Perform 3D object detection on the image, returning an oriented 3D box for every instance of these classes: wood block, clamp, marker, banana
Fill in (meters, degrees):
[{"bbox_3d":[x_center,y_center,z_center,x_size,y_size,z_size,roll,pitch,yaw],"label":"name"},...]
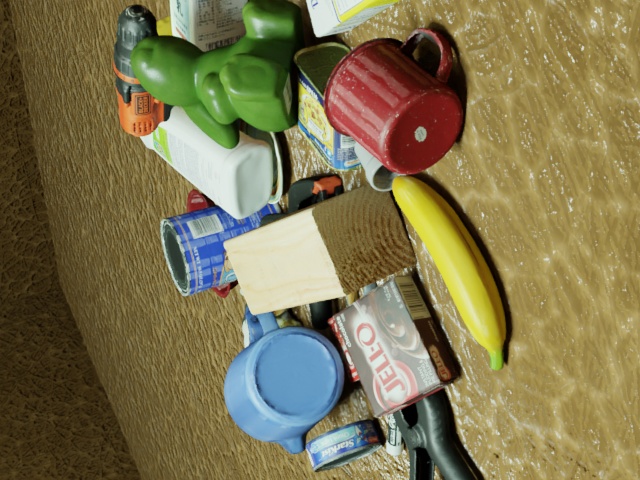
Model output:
[{"bbox_3d":[-0.006,0.011,1.086,0.206,0.090,0.090,-17,96,61],"label":"wood block"},{"bbox_3d":[-0.008,0.001,1.215,0.164,0.036,0.210,63,155,17],"label":"clamp"},{"bbox_3d":[0.083,0.185,1.147,0.020,0.020,0.121,-128,29,-46],"label":"marker"},{"bbox_3d":[0.111,0.016,0.913,0.198,0.037,0.070,66,157,21],"label":"banana"},{"bbox_3d":[0.104,0.202,1.069,0.120,0.039,0.171,-43,59,50],"label":"clamp"}]

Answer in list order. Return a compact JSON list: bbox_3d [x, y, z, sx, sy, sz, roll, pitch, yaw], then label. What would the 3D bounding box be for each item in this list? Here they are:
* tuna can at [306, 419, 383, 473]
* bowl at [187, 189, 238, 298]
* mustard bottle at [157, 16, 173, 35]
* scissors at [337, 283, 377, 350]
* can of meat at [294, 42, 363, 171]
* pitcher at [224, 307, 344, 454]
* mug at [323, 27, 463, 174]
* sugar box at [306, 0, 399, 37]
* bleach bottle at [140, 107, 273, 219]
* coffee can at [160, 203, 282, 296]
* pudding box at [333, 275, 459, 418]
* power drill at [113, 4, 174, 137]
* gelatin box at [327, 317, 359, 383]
[{"bbox_3d":[0.027,0.239,1.240,0.086,0.086,0.034,119,134,-63],"label":"tuna can"},{"bbox_3d":[-0.137,-0.001,1.527,0.162,0.055,0.162,163,90,-70],"label":"bowl"},{"bbox_3d":[-0.141,-0.210,1.314,0.192,0.096,0.058,55,152,41],"label":"mustard bottle"},{"bbox_3d":[0.045,0.112,1.193,0.202,0.016,0.096,98,149,-49],"label":"scissors"},{"bbox_3d":[0.016,-0.126,1.024,0.084,0.057,0.102,90,155,-43],"label":"can of meat"},{"bbox_3d":[-0.045,0.157,1.240,0.149,0.145,0.243,29,166,-1],"label":"pitcher"},{"bbox_3d":[0.069,-0.116,0.868,0.117,0.093,0.082,-58,46,16],"label":"mug"},{"bbox_3d":[0.031,-0.239,0.913,0.176,0.048,0.093,180,74,-73],"label":"sugar box"},{"bbox_3d":[-0.163,-0.127,1.320,0.251,0.068,0.102,36,143,33],"label":"bleach bottle"},{"bbox_3d":[-0.121,0.004,1.364,0.103,0.140,0.103,164,90,-70],"label":"coffee can"},{"bbox_3d":[0.072,0.103,1.031,0.090,0.039,0.113,-36,67,37],"label":"pudding box"},{"bbox_3d":[-0.132,-0.192,1.166,0.184,0.187,0.057,104,154,-57],"label":"power drill"},{"bbox_3d":[0.044,0.106,1.125,0.073,0.030,0.089,69,158,9],"label":"gelatin box"}]
